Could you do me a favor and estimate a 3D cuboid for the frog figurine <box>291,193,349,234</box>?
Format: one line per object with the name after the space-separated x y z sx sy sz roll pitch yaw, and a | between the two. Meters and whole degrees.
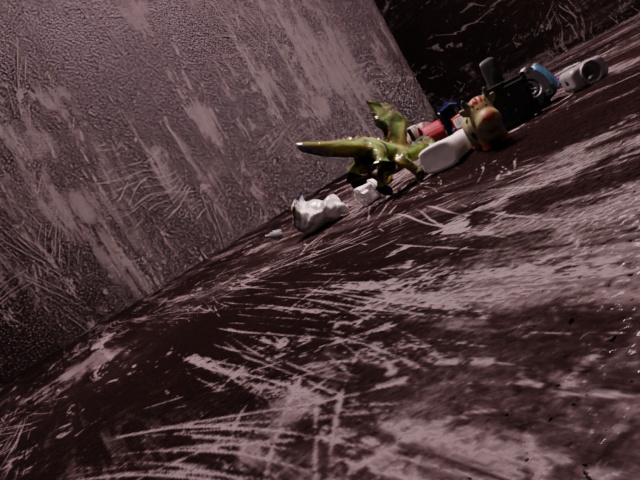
0.004 -0.074 1.473 0.159 0.122 0.138 8 4 9 | frog figurine

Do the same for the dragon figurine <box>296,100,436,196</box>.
0.144 -0.257 1.322 0.120 0.408 0.248 -47 31 51 | dragon figurine

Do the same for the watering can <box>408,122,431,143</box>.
0.363 -0.407 2.167 0.348 0.103 0.225 -30 8 -2 | watering can
